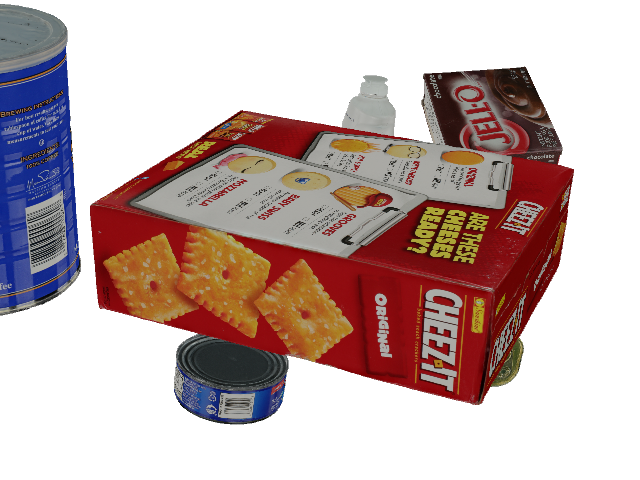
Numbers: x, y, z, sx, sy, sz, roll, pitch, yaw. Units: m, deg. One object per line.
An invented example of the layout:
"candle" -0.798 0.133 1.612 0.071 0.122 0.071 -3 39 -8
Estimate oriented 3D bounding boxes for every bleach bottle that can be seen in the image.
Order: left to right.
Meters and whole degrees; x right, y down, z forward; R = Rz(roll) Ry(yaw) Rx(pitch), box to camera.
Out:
"bleach bottle" 0.052 -0.063 1.234 0.068 0.251 0.103 -2 23 -20

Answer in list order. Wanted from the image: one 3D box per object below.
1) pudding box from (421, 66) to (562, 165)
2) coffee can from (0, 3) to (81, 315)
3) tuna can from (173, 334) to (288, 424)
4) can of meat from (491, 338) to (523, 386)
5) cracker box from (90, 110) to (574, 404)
"pudding box" 0.136 -0.093 0.868 0.090 0.039 0.113 -4 43 -6
"coffee can" -0.184 -0.045 0.571 0.103 0.140 0.103 2 28 -1
"tuna can" -0.068 0.104 0.813 0.086 0.034 0.086 7 23 -3
"can of meat" 0.123 0.089 0.986 0.102 0.057 0.084 -3 31 -14
"cracker box" 0.011 -0.001 0.578 0.214 0.072 0.164 13 28 22
